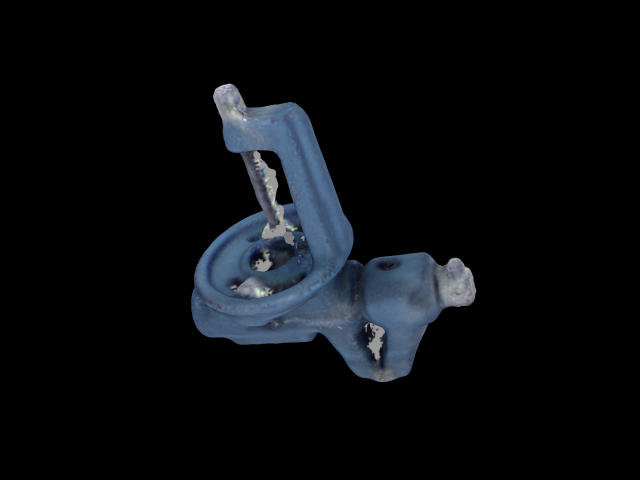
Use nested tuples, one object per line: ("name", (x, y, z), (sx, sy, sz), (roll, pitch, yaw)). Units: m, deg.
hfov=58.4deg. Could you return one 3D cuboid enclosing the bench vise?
("bench vise", (0.003, -0.006, 0.409), (0.207, 0.220, 0.121), (-4, 39, -5))
